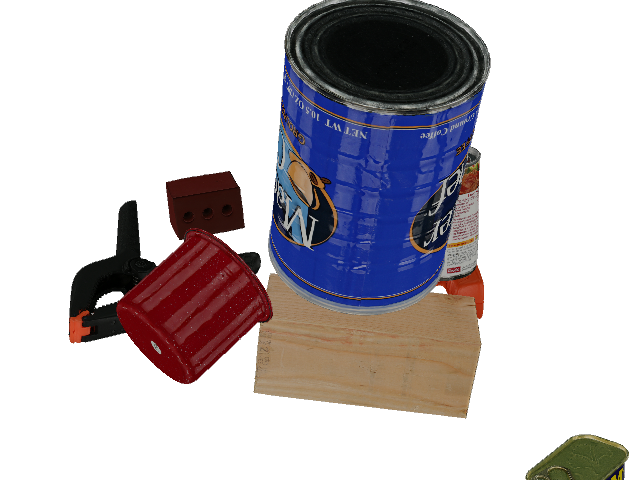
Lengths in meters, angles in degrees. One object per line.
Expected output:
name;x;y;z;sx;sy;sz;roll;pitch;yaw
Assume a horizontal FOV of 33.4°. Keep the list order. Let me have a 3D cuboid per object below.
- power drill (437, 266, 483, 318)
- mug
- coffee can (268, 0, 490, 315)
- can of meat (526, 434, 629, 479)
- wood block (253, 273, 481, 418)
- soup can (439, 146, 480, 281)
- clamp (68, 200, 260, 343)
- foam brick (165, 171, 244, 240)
power drill;0.089;0.057;1.225;0.187;0.057;0.184;-1;28;-1
mug;-0.103;0.050;0.801;0.081;0.093;0.117;-43;31;-24
coffee can;0.027;-0.044;0.570;0.102;0.140;0.103;4;44;-4
can of meat;0.226;0.232;0.935;0.058;0.084;0.101;14;27;41
wood block;0.044;0.102;1.044;0.206;0.090;0.090;7;27;0
soup can;0.100;-0.025;0.900;0.068;0.102;0.068;-2;22;1
clamp;-0.180;0.031;1.031;0.165;0.036;0.209;26;37;23
foam brick;-0.131;-0.040;1.201;0.078;0.053;0.051;-11;29;-12
